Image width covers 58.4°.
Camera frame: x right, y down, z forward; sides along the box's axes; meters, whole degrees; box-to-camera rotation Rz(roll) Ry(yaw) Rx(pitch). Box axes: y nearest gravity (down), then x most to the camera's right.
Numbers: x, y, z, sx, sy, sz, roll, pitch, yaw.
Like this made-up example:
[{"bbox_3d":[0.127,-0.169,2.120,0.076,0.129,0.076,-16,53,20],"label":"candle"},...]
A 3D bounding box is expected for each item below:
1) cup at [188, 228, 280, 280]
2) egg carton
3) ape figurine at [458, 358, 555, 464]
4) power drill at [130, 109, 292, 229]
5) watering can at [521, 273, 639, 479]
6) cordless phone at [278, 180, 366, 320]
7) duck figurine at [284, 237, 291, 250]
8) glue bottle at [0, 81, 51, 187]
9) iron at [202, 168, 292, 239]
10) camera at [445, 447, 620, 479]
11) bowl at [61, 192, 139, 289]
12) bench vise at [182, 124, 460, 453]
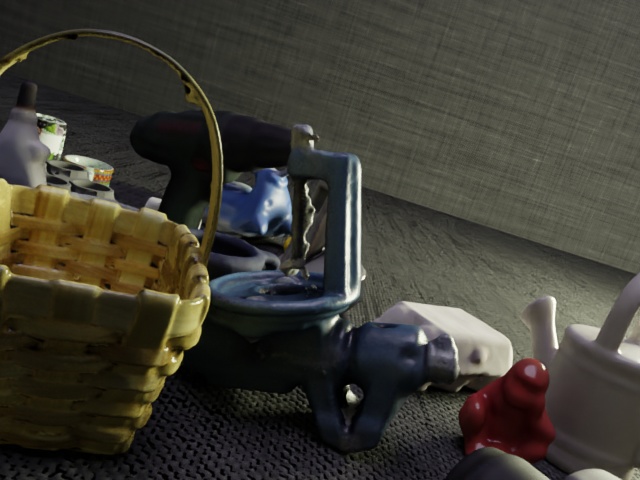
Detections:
[{"bbox_3d":[-0.097,0.047,0.537,0.118,0.095,0.091,8,15,-41],"label":"cup"},{"bbox_3d":[0.134,0.118,0.623,0.151,0.069,0.107,10,14,-33],"label":"egg carton"},{"bbox_3d":[0.165,0.144,0.489,0.077,0.092,0.076,23,12,22],"label":"ape figurine"},{"bbox_3d":[-0.132,-0.049,0.651,0.228,0.208,0.076,23,13,26],"label":"power drill"},{"bbox_3d":[0.264,0.112,0.532,0.172,0.194,0.101,24,13,26],"label":"watering can"},{"bbox_3d":[0.006,0.002,0.679,0.094,0.185,0.147,11,13,-30],"label":"cordless phone"},{"bbox_3d":[-0.014,-0.009,0.954,0.077,0.086,0.104,17,11,-6],"label":"duck figurine"},{"bbox_3d":[-0.317,-0.079,0.596,0.078,0.173,0.037,16,11,-9],"label":"glue bottle"},{"bbox_3d":[-0.150,-0.093,1.002,0.257,0.141,0.119,25,14,33],"label":"iron"},{"bbox_3d":[0.143,0.169,0.313,0.144,0.101,0.136,10,14,-35],"label":"camera"},{"bbox_3d":[-0.227,0.009,0.568,0.167,0.075,0.167,17,11,-3],"label":"bowl"},{"bbox_3d":[0.011,0.034,0.448,0.207,0.220,0.121,17,11,-7],"label":"bench vise"}]
